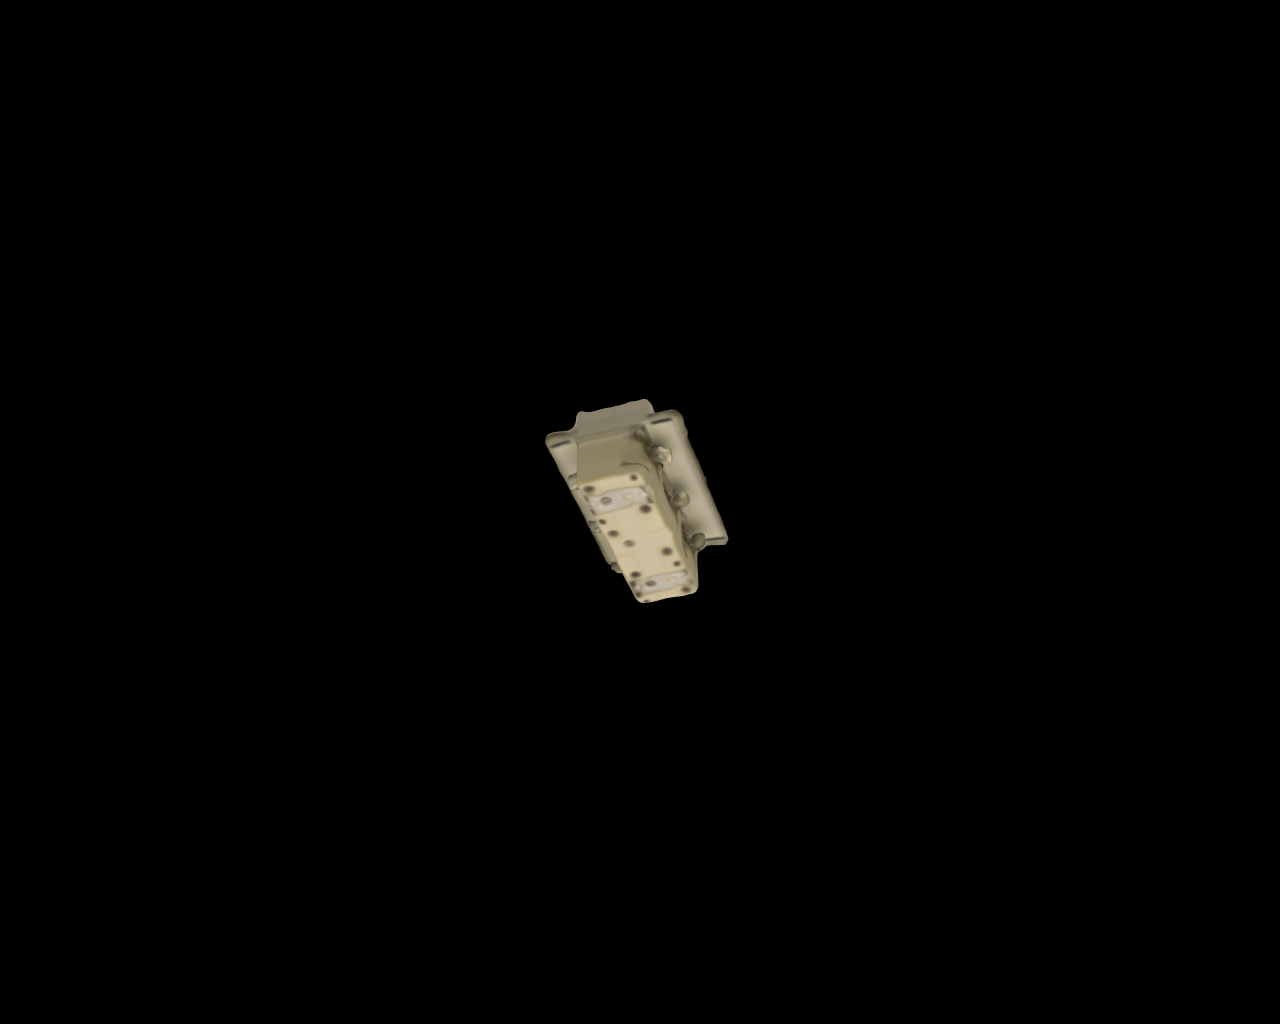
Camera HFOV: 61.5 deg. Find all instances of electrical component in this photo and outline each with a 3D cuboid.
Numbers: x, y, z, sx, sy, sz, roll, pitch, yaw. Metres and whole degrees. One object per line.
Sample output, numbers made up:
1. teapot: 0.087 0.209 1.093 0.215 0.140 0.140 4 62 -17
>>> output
1. electrical component: 0.001 -0.003 0.650 0.079 0.063 0.121 -11 -43 12
